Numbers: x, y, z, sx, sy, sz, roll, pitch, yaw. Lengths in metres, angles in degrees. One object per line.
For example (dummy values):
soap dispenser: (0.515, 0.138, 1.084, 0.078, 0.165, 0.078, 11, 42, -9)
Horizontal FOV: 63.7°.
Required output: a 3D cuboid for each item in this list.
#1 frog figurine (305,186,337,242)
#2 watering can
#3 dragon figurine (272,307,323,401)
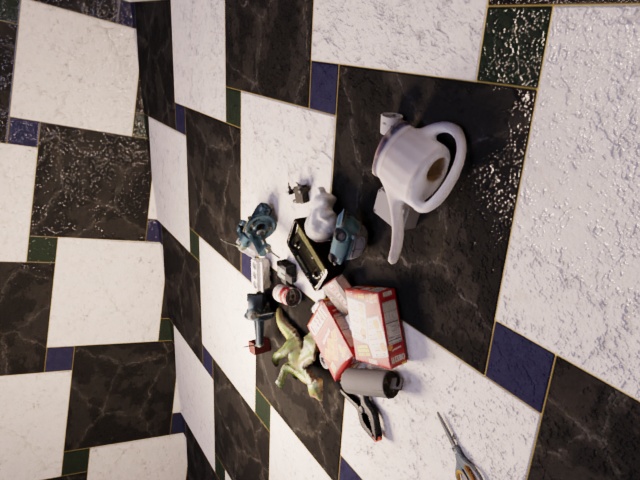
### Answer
frog figurine: (0.005, -0.079, 1.570, 0.138, 0.123, 0.158, -147, 40, -72)
watering can: (0.202, -0.135, 1.215, 0.228, 0.103, 0.343, 47, 114, 41)
dragon figurine: (-0.064, 0.378, 1.842, 0.239, 0.121, 0.419, -39, 50, 34)
